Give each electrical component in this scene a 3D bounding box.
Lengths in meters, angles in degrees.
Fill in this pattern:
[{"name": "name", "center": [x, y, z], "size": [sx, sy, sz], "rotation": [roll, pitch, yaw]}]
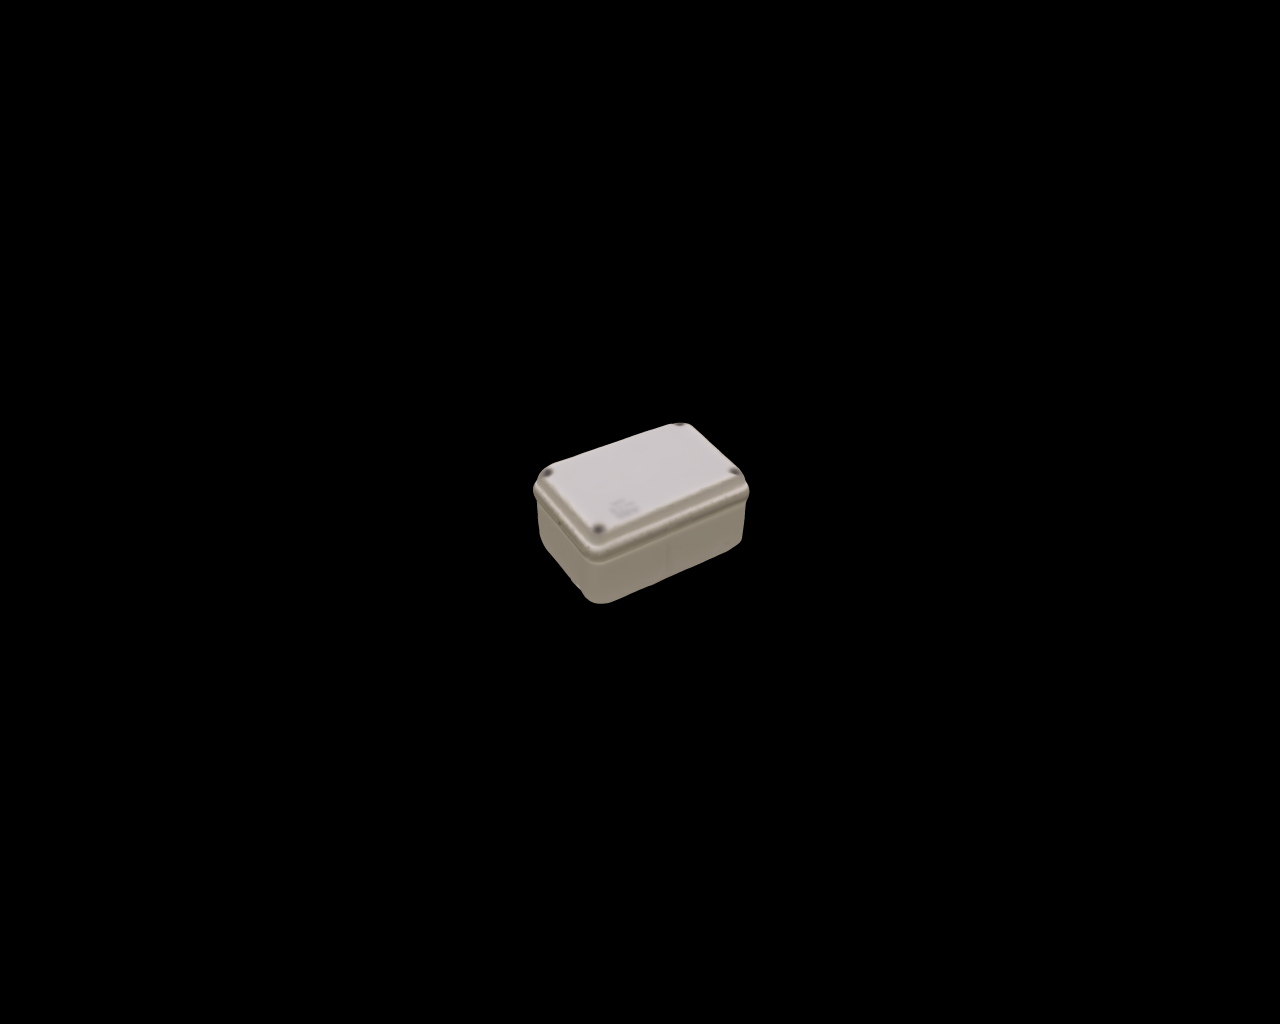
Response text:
[{"name": "electrical component", "center": [0.001, -0.003, 0.650], "size": [0.113, 0.057, 0.078], "rotation": [-22, 45, -23]}]
